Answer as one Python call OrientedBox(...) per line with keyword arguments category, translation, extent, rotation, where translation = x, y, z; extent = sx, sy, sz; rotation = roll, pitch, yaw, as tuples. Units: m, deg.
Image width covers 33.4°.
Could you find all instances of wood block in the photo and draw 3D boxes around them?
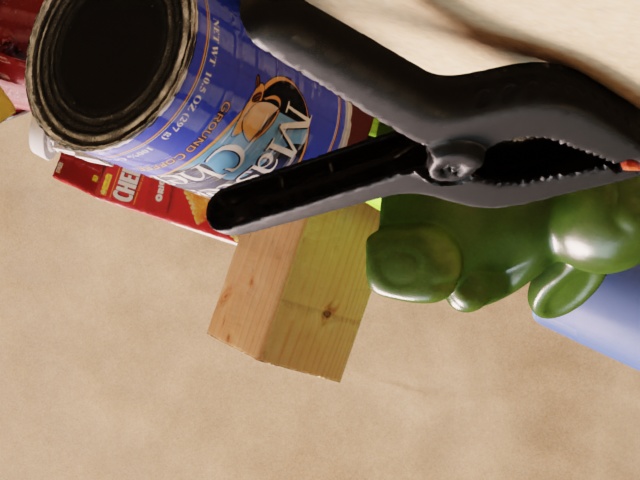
OrientedBox(category="wood block", translation=(-0.006, 0.001, 0.889), extent=(0.090, 0.206, 0.090), rotation=(20, 179, -35))

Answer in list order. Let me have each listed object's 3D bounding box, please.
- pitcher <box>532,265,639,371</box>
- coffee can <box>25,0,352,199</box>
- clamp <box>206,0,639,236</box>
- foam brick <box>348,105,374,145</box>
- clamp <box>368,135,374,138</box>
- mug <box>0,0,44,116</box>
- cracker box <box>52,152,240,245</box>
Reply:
OrientedBox(category="pitcher", translation=(0.277, 0.049, 0.743), extent=(0.243, 0.149, 0.144), rotation=(22, -138, 18))
OrientedBox(category="coffee can", translation=(-0.061, -0.076, 0.540), extent=(0.103, 0.103, 0.140), rotation=(18, 179, 33))
OrientedBox(category="clamp", translation=(0.053, -0.050, 0.466), extent=(0.210, 0.036, 0.165), rotation=(-2, 153, -4))
OrientedBox(category="foam brick", translation=(-0.006, -0.070, 0.629), extent=(0.051, 0.078, 0.053), rotation=(18, -178, -41))
OrientedBox(category="clamp", translation=(-0.041, -0.071, 0.735), extent=(0.120, 0.039, 0.172), rotation=(40, 155, -14))
OrientedBox(category="mug", translation=(-0.137, -0.105, 0.599), extent=(0.081, 0.093, 0.117), rotation=(14, -160, 10))
OrientedBox(category="cracker box", translation=(-0.117, -0.047, 0.975), extent=(0.213, 0.072, 0.164), rotation=(19, 180, -28))
